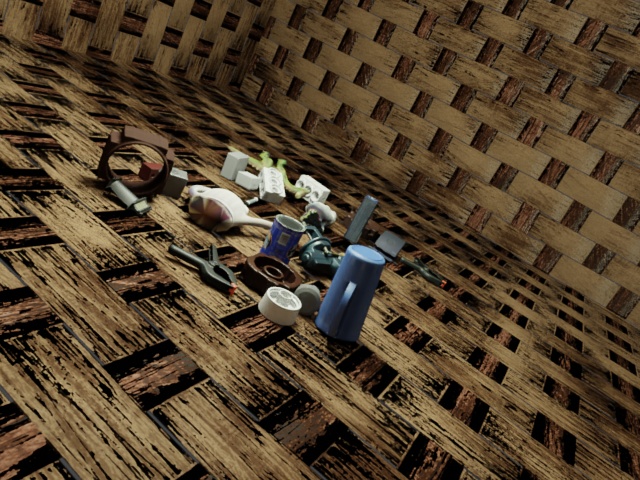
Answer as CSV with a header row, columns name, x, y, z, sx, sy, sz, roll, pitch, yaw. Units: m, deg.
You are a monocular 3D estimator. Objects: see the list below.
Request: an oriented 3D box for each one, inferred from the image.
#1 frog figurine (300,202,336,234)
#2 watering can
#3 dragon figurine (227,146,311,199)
name,x,y,z,sx,sy,sz,roll,pitch,yaw
frog figurine,0.006,-0.107,2.130,0.138,0.120,0.162,13,25,22
watering can,-0.291,-0.087,1.705,0.348,0.102,0.227,27,20,3
dragon figurine,-0.236,-0.289,2.318,0.409,0.120,0.248,20,28,-16
